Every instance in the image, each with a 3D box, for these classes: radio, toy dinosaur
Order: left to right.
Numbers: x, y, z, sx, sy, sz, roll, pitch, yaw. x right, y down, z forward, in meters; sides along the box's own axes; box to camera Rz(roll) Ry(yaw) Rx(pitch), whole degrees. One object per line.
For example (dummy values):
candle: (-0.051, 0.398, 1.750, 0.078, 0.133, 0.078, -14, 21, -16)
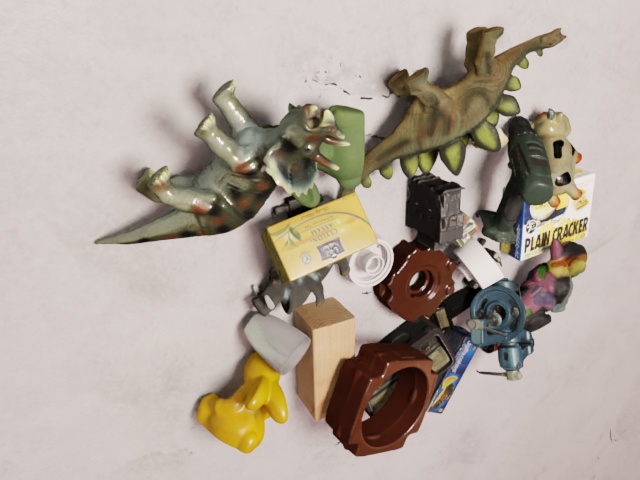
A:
toy dinosaur: (-0.136, -0.079, 0.782, 0.192, 0.131, 0.405, 39, 117, -24)
radio: (0.172, 0.272, 1.158, 0.229, 0.073, 0.131, -35, 123, -12)
toy dinosaur: (0.205, -0.209, 0.925, 0.471, 0.105, 0.198, -29, 111, 11)

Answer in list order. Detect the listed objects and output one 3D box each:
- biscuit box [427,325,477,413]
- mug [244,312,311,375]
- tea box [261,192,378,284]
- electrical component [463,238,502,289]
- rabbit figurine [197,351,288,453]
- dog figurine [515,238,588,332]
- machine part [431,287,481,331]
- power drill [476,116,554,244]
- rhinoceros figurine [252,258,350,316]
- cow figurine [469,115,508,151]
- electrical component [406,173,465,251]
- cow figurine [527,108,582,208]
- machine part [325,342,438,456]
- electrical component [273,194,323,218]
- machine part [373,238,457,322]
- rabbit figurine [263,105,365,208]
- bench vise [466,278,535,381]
biscuit box: (0.290, 0.297, 1.240, 0.059, 0.063, 0.202, 20, 100, -35)
mug: (-0.077, 0.176, 0.969, 0.080, 0.107, 0.109, -57, 164, 10)
tea box: (-0.002, -0.003, 0.902, 0.170, 0.068, 0.098, -25, 87, -19)
electrical component: (0.353, 0.056, 1.183, 0.078, 0.045, 0.102, 39, 89, -36)
rabbit figurine: (-0.127, 0.281, 0.970, 0.122, 0.162, 0.173, 31, 76, -22)
dog figurine: (0.507, 0.095, 1.199, 0.191, 0.109, 0.219, -30, 148, -18)
machine part: (0.306, 0.150, 1.203, 0.139, 0.039, 0.084, -33, 114, -11)
power drill: (0.387, -0.111, 1.072, 0.086, 0.232, 0.207, 14, 128, -8)
rhinoceros figurine: (-0.035, 0.067, 0.960, 0.190, 0.073, 0.112, -42, 125, -7)
cow figurine: (0.297, -0.225, 1.020, 0.098, 0.068, 0.167, -37, 120, -3)
electrical component: (0.218, -0.051, 1.023, 0.058, 0.115, 0.134, -12, 114, -22)
cow figurine: (0.475, -0.180, 1.100, 0.127, 0.085, 0.195, 31, 60, -32)
machine part: (0.119, 0.300, 1.032, 0.201, 0.087, 0.201, 8, 102, -40)
electrical component: (-0.036, -0.048, 0.942, 0.094, 0.021, 0.063, -18, 118, -22)
machine part: (0.198, 0.083, 1.105, 0.179, 0.056, 0.179, -10, 115, -23)
rabbit figurine: (-0.019, -0.141, 0.873, 0.170, 0.121, 0.158, -1, 109, -5)
bench vise: (0.370, 0.192, 1.128, 0.240, 0.129, 0.223, 4, 91, -50)
